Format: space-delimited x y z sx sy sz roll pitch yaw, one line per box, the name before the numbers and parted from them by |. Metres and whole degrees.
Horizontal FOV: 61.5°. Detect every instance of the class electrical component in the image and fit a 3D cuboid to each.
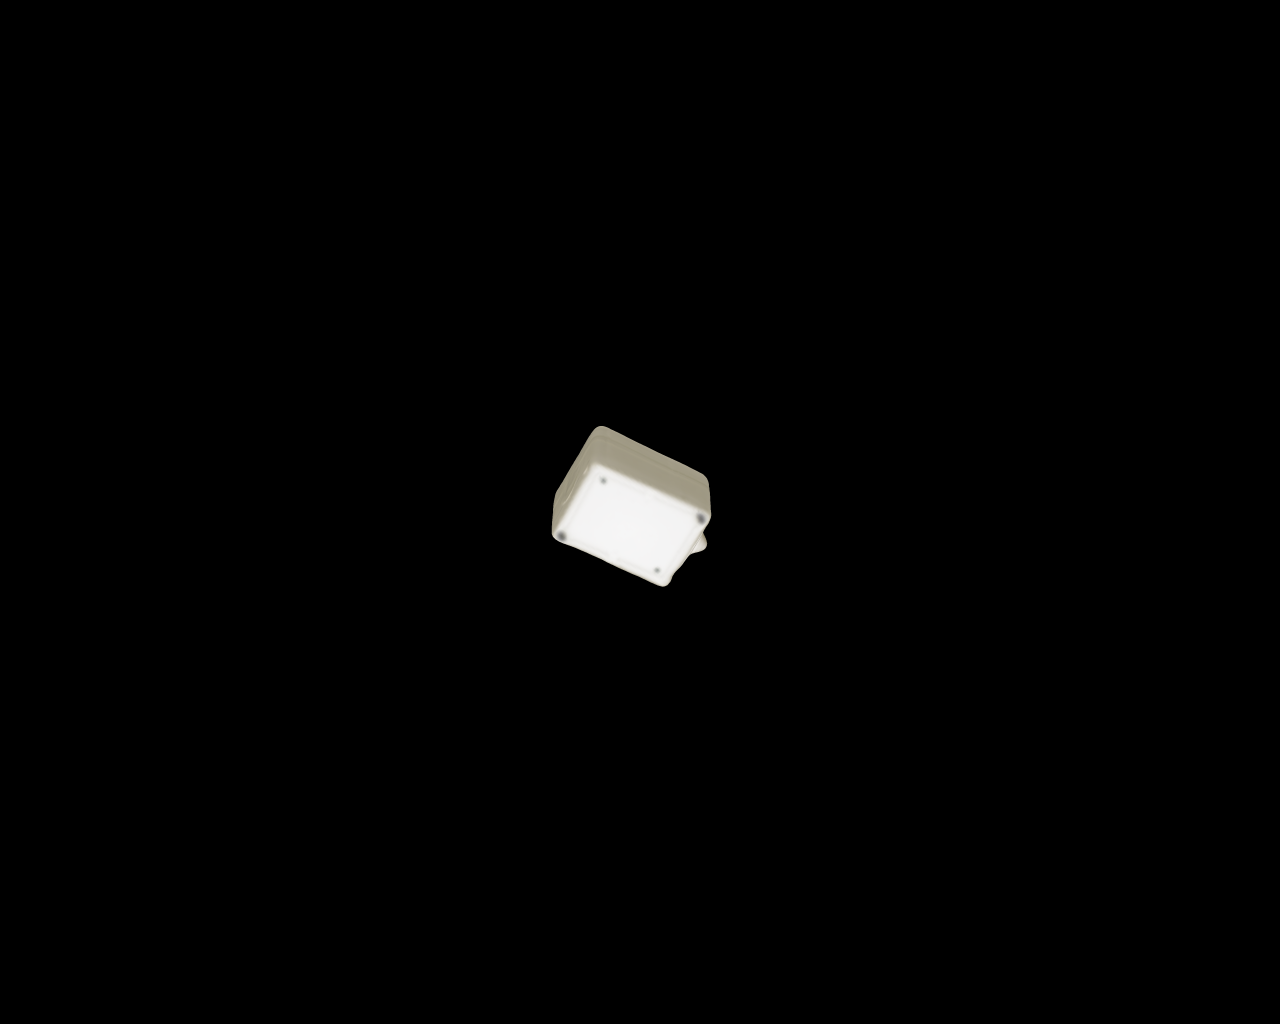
electrical component | 0.001 -0.003 0.650 0.096 0.061 0.061 25 27 -14
